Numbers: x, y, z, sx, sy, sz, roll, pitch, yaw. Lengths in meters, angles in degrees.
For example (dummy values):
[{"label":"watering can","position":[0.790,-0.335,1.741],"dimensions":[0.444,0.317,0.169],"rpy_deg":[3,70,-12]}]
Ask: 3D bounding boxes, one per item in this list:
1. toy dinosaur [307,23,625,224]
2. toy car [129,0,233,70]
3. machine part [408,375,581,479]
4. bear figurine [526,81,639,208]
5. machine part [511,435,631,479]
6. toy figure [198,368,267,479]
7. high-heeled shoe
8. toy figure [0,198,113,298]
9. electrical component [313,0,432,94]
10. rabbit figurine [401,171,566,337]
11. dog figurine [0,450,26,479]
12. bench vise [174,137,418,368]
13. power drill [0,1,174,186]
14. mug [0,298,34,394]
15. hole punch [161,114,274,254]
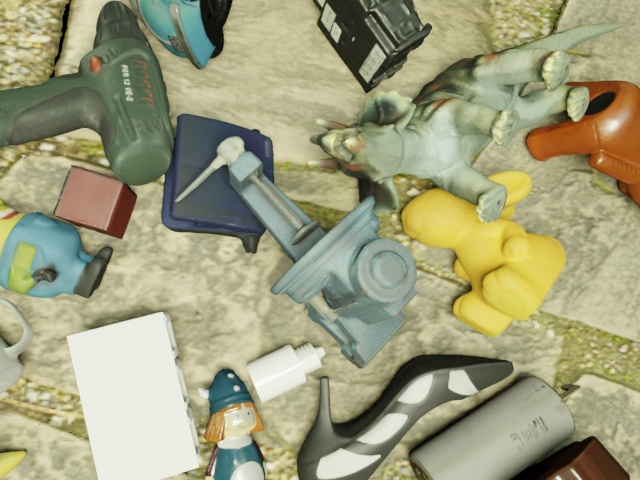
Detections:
[{"label":"toy dinosaur","position":[0.161,-0.145,0.596],"dimensions":[0.405,0.192,0.131],"rpy_deg":[-39,134,-29]},{"label":"toy car","position":[-0.150,-0.269,0.565],"dimensions":[0.103,0.109,0.161],"rpy_deg":[8,73,7]},{"label":"machine part","position":[0.186,0.221,0.582],"dimensions":[0.243,0.079,0.079],"rpy_deg":[-27,89,-12]},{"label":"bear figurine","position":[0.373,-0.098,0.652],"dimensions":[0.195,0.132,0.120],"rpy_deg":[40,78,-23]},{"label":"machine part","position":[0.219,0.262,0.536],"dimensions":[0.179,0.179,0.056],"rpy_deg":[-28,66,-13]},{"label":"toy figure","position":[-0.085,0.209,0.544],"dimensions":[0.058,0.064,0.154],"rpy_deg":[-6,86,25]},{"label":"high-heeled shoe","position":[0.098,0.203,0.570],"dimensions":[0.249,0.086,0.145],"rpy_deg":[-4,89,-8]},{"label":"toy figure","position":[-0.299,0.009,0.513],"dimensions":[0.180,0.082,0.089],"rpy_deg":[23,78,-10]},{"label":"electrical component","position":[0.049,-0.247,0.592],"dimensions":[0.058,0.115,0.134],"rpy_deg":[-35,93,-15]},{"label":"rabbit figurine","position":[0.178,-0.005,0.593],"dimensions":[0.173,0.121,0.162],"rpy_deg":[35,75,14]},{"label":"dog figurine","position":[-0.352,0.272,0.455],"dimensions":[0.219,0.108,0.191],"rpy_deg":[-36,77,-16]},{"label":"bench vise","position":[-0.009,0.006,0.503],"dimensions":[0.129,0.223,0.240],"rpy_deg":[-43,89,-8]},{"label":"power drill","position":[-0.249,-0.142,0.502],"dimensions":[0.207,0.086,0.232],"rpy_deg":[-11,62,-35]},{"label":"mug","position":[-0.333,0.094,0.497],"dimensions":[0.109,0.081,0.107],"rpy_deg":[-41,83,-7]},{"label":"hole punch","position":[-0.103,-0.063,0.557],"dimensions":[0.116,0.092,0.142],"rpy_deg":[4,79,-14]}]
